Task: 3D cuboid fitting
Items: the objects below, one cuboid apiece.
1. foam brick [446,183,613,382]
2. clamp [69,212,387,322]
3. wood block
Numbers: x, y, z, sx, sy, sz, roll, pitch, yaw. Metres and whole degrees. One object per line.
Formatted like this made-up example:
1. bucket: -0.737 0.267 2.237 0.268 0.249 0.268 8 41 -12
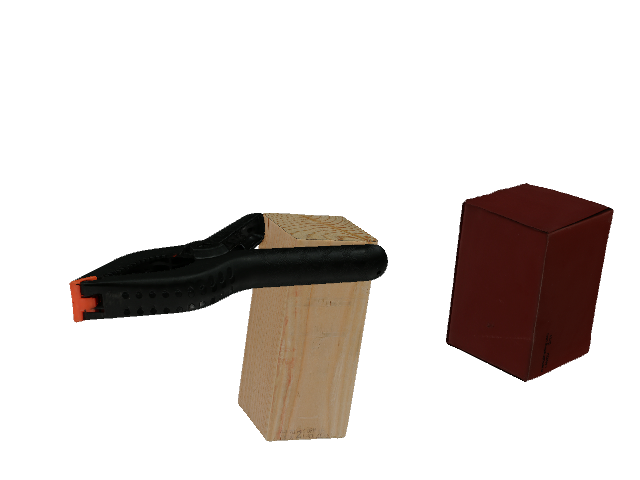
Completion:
1. foam brick: 0.099 0.018 0.511 0.052 0.078 0.051 -15 29 -40
2. clamp: -0.069 0.020 0.740 0.209 0.036 0.165 -16 19 -41
3. wood block: -0.015 0.085 1.059 0.090 0.206 0.091 2 16 -24
